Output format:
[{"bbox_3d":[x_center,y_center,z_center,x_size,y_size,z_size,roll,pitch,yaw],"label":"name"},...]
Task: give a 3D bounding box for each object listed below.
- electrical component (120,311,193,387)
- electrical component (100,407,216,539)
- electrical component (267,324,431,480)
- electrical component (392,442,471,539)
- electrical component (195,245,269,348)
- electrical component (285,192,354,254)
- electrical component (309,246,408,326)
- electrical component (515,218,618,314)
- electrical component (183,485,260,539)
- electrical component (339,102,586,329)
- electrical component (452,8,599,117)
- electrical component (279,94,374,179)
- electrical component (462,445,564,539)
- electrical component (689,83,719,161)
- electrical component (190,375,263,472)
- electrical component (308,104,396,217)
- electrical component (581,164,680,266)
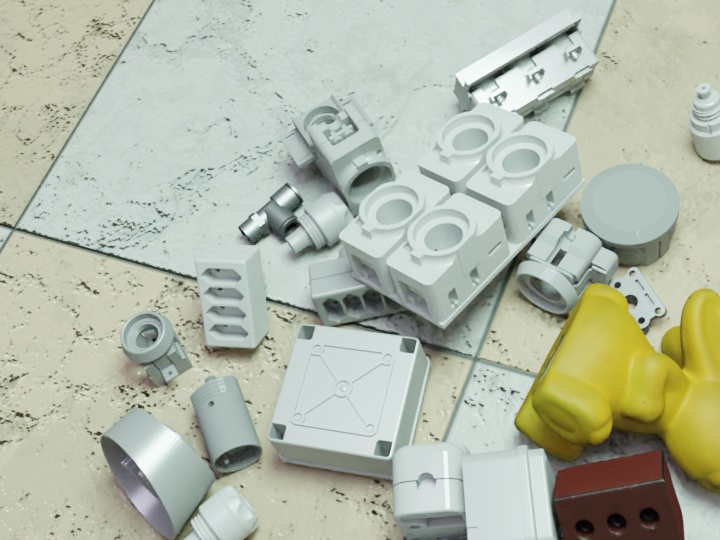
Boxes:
[{"bbox_3d":[-0.182,0.067,0.951,0.048,0.055,0.066,-31,58,-4],"label":"electrical component"},{"bbox_3d":[-0.167,0.161,0.870,0.099,0.099,0.064,29,65,27],"label":"electrical component"},{"bbox_3d":[-0.007,0.107,0.881,0.109,0.056,0.108,6,63,18],"label":"electrical component"},{"bbox_3d":[0.058,0.167,0.805,0.054,0.095,0.059,-7,59,11],"label":"electrical component"},{"bbox_3d":[-0.106,0.016,0.956,0.047,0.083,0.075,2,23,16],"label":"electrical component"},{"bbox_3d":[-0.038,-0.040,0.982,0.062,0.043,0.043,-36,58,-6],"label":"electrical component"},{"bbox_3d":[0.000,0.000,0.948,0.083,0.047,0.075,-12,51,7],"label":"electrical component"},{"bbox_3d":[0.167,-0.001,0.898,0.078,0.058,0.057,28,68,28],"label":"electrical component"},{"bbox_3d":[-0.115,0.205,0.860,0.062,0.043,0.043,-39,58,-7],"label":"electrical component"},{"bbox_3d":[0.085,-0.054,0.890,0.105,0.060,0.186,29,64,38],"label":"electrical component"},{"bbox_3d":[0.155,-0.180,1.000,0.121,0.078,0.063,-31,79,-4],"label":"electrical component"},{"bbox_3d":[-0.029,-0.123,1.016,0.081,0.063,0.042,-30,57,-4],"label":"electrical component"},{"bbox_3d":[0.114,0.180,0.773,0.057,0.113,0.078,-9,59,13],"label":"electrical component"},{"bbox_3d":[0.304,-0.129,0.928,0.040,0.078,0.040,-17,47,19],"label":"electrical component"},{"bbox_3d":[-0.115,0.124,0.907,0.043,0.043,0.081,-25,57,0],"label":"electrical component"},{"bbox_3d":[-0.004,-0.096,0.978,0.050,0.089,0.055,-31,57,-4],"label":"electrical component"},{"bbox_3d":[0.229,-0.045,0.911,0.080,0.051,0.080,-7,59,11],"label":"electrical component"}]
